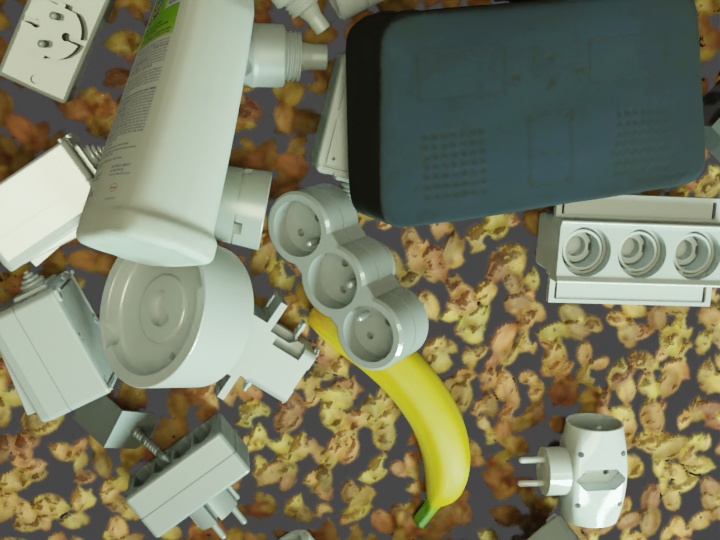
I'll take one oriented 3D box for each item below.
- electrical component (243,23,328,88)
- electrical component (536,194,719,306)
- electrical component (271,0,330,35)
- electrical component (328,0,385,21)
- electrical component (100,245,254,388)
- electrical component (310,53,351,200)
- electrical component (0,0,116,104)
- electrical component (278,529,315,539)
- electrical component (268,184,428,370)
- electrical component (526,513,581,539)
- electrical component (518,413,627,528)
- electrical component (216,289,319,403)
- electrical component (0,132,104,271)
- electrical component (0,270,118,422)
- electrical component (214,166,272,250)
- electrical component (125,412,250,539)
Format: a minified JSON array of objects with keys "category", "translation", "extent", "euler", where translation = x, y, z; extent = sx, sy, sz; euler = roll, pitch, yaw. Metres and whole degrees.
[{"category":"electrical component","translation":[-0.053,-0.146,0.732],"extent":[0.062,0.043,0.043],"euler":[0,101,-9]},{"category":"electrical component","translation":[0.194,-0.017,0.780],"extent":[0.121,0.063,0.078],"euler":[2,101,-8]},{"category":"electrical component","translation":[-0.043,-0.187,0.729],"extent":[0.035,0.035,0.061],"euler":[-37,105,1]},{"category":"electrical component","translation":[-0.010,-0.245,0.713],"extent":[0.074,0.052,0.138],"euler":[-27,103,-2]},{"category":"electrical component","translation":[-0.119,0.029,0.729],"extent":[0.060,0.108,0.108],"euler":[15,101,-48]},{"category":"electrical component","translation":[0.004,-0.096,0.740],"extent":[0.062,0.061,0.096],"euler":[13,99,-10]},{"category":"electrical component","translation":[-0.197,-0.154,0.694],"extent":[0.047,0.075,0.083],"euler":[24,97,-12]},{"category":"electrical component","translation":[-0.071,0.264,0.806],"extent":[0.138,0.052,0.073],"euler":[-38,103,1]},{"category":"electrical component","translation":[0.000,0.000,0.756],"extent":[0.052,0.074,0.138],"euler":[-39,81,33]},{"category":"electrical component","translation":[0.151,0.234,0.811],"extent":[0.062,0.061,0.096],"euler":[-38,148,1]},{"category":"electrical component","translation":[0.159,0.152,0.819],"extent":[0.079,0.043,0.077],"euler":[0,101,-8]},{"category":"electrical component","translation":[-0.068,0.059,0.771],"extent":[0.064,0.042,0.081],"euler":[34,96,-14]},{"category":"electrical component","translation":[-0.205,-0.047,0.721],"extent":[0.096,0.061,0.061],"euler":[-34,104,0]},{"category":"electrical component","translation":[-0.214,0.047,0.738],"extent":[0.061,0.061,0.096],"euler":[-26,103,3]},{"category":"electrical component","translation":[-0.088,-0.045,0.742],"extent":[0.047,0.055,0.055],"euler":[10,100,-6]},{"category":"electrical component","translation":[-0.113,0.162,0.783],"extent":[0.083,0.047,0.075],"euler":[-36,103,0]}]
